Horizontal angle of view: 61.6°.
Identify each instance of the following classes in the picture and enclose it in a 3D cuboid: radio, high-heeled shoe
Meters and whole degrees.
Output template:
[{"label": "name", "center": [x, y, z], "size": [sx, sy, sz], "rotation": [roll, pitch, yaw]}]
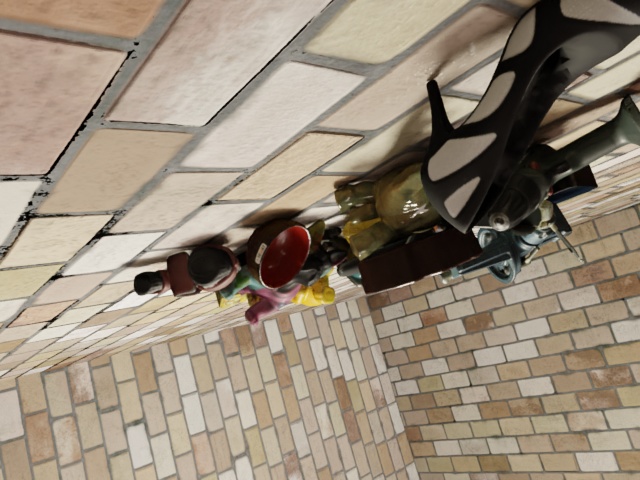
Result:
[{"label": "radio", "center": [0.396, -0.091, 1.038], "size": [0.230, 0.073, 0.131], "rotation": [-26, 165, 38]}, {"label": "high-heeled shoe", "center": [0.190, -0.105, 0.432], "size": [0.249, 0.145, 0.086], "rotation": [-21, 170, 33]}]

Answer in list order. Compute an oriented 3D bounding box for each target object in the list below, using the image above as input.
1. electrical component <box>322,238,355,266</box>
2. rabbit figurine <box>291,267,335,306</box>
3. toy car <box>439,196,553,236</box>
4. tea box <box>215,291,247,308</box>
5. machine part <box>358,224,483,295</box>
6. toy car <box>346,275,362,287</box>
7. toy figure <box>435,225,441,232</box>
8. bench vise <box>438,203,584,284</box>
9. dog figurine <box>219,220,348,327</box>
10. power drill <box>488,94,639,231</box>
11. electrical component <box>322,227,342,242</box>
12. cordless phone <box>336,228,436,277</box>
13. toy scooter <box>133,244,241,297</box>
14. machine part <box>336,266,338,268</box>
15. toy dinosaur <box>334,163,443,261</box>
[{"label": "electrical component", "center": [0.040, 0.027, 1.020], "size": [0.102, 0.078, 0.045], "rotation": [-4, 141, -52]}, {"label": "rabbit figurine", "center": [-0.070, 0.092, 1.273], "size": [0.173, 0.122, 0.162], "rotation": [13, 162, -42]}, {"label": "toy car", "center": [0.272, -0.054, 0.879], "size": [0.202, 0.073, 0.056], "rotation": [4, -144, 26]}, {"label": "tea box", "center": [-0.179, 0.097, 1.168], "size": [0.098, 0.068, 0.169], "rotation": [-13, 169, -17]}, {"label": "machine part", "center": [0.141, 0.026, 0.783], "size": [0.179, 0.056, 0.179], "rotation": [-21, 177, -1]}, {"label": "toy car", "center": [0.126, 0.034, 1.222], "size": [0.161, 0.109, 0.102], "rotation": [-18, 150, -36]}, {"label": "toy figure", "center": [0.228, -0.030, 1.150], "size": [0.064, 0.058, 0.154], "rotation": [-29, 160, 30]}, {"label": "bench vise", "center": [0.337, 0.021, 1.001], "size": [0.241, 0.129, 0.223], "rotation": [-21, 173, -9]}, {"label": "dog figurine", "center": [-0.063, 0.048, 0.971], "size": [0.219, 0.108, 0.192], "rotation": [-33, -162, 6]}, {"label": "power drill", "center": [0.335, -0.099, 0.720], "size": [0.207, 0.086, 0.232], "rotation": [-37, -178, 35]}, {"label": "electrical component", "center": [-0.002, -0.003, 1.033], "size": [0.063, 0.021, 0.094], "rotation": [-6, 167, -41]}, {"label": "cordless phone", "center": [0.120, 0.039, 0.965], "size": [0.184, 0.089, 0.146], "rotation": [-20, 167, -2]}, {"label": "toy scooter", "center": [-0.205, 0.057, 0.899], "size": [0.184, 0.075, 0.135], "rotation": [-16, 170, 17]}, {"label": "machine part", "center": [0.042, 0.031, 1.125], "size": [0.039, 0.084, 0.139], "rotation": [-46, -176, 12]}, {"label": "toy dinosaur", "center": [0.124, -0.056, 0.742], "size": [0.199, 0.105, 0.471], "rotation": [-23, 177, 7]}]
